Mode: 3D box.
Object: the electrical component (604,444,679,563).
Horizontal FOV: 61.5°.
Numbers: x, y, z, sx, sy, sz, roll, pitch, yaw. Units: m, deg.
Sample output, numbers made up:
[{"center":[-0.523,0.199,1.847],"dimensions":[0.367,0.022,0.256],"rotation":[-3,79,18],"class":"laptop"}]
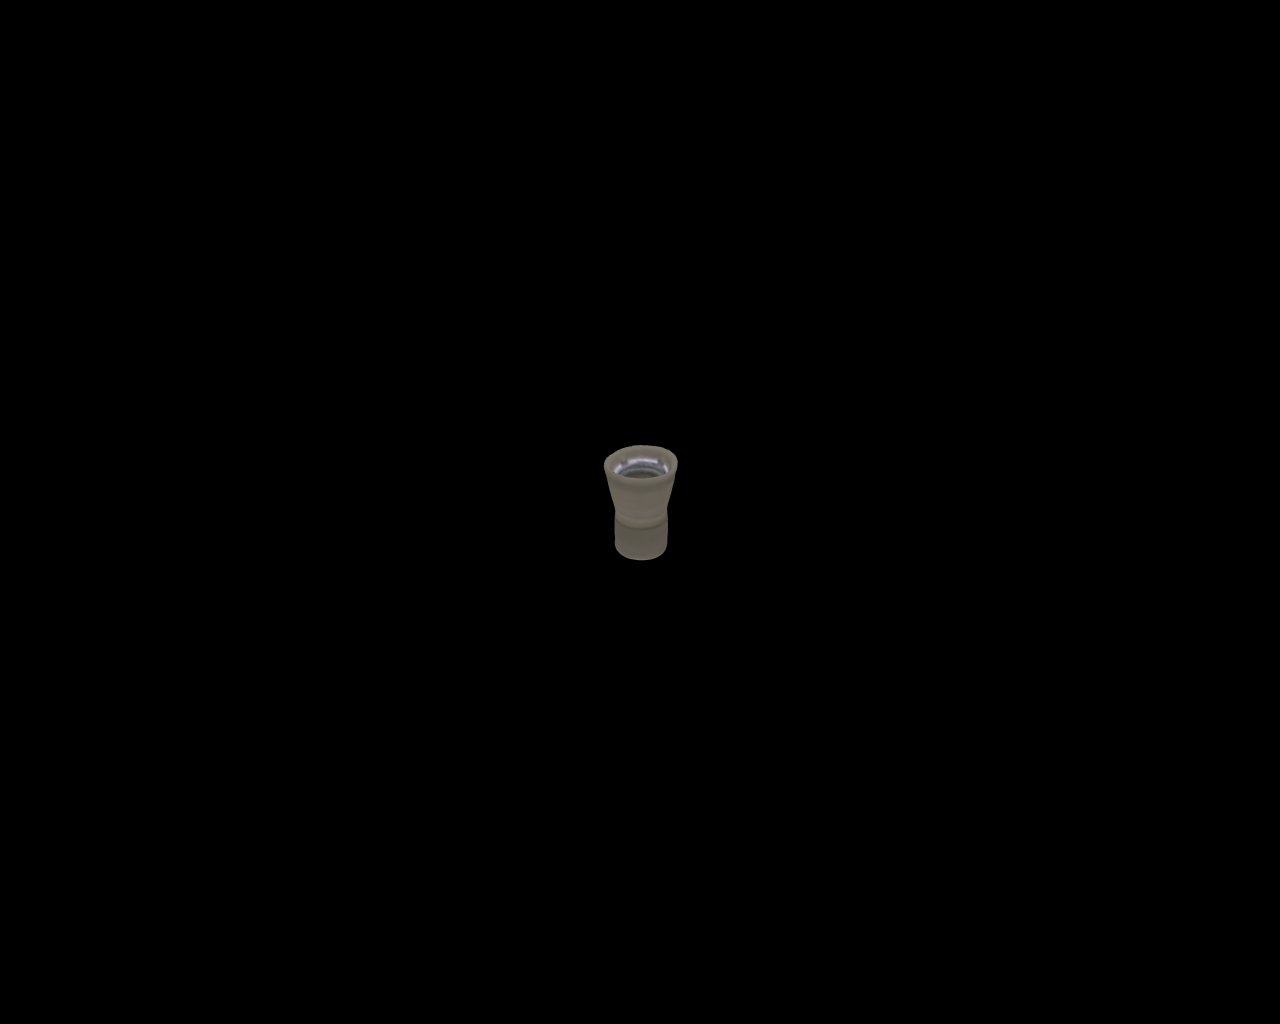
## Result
[{"center":[0.001,-0.003,0.650],"dimensions":[0.044,0.065,0.044],"rotation":[0,31,0],"class":"electrical component"}]
